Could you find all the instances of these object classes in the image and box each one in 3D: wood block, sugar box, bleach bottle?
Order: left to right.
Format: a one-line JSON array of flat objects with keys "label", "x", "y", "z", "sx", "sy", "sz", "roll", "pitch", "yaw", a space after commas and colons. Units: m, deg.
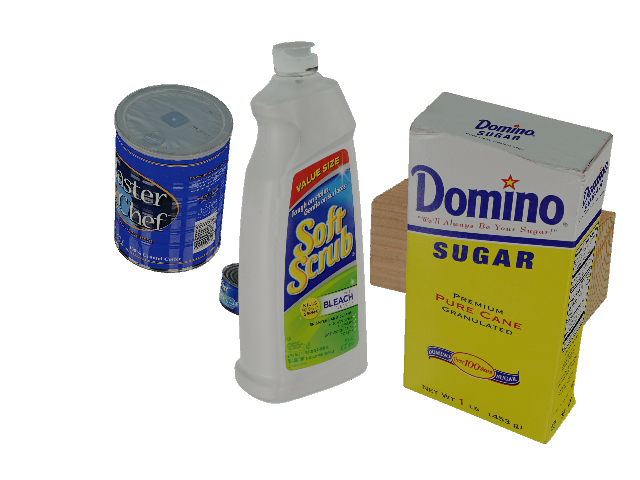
[{"label": "bleach bottle", "x": -0.019, "y": -0.015, "z": 0.771, "sx": 0.102, "sy": 0.251, "sz": 0.068, "roll": -15, "pitch": 22, "yaw": -30}, {"label": "wood block", "x": 0.158, "y": 0.008, "z": 1.000, "sx": 0.206, "sy": 0.090, "sz": 0.090, "roll": 12, "pitch": 24, "yaw": 29}, {"label": "sugar box", "x": 0.092, "y": 0.017, "z": 0.559, "sx": 0.093, "sy": 0.176, "sz": 0.048, "roll": 18, "pitch": 42, "yaw": 27}]

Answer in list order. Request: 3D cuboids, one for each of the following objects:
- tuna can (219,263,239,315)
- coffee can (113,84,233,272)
[{"label": "tuna can", "x": -0.064, "y": 0.054, "z": 1.127, "sx": 0.086, "sy": 0.034, "sz": 0.086, "roll": 9, "pitch": 18, "yaw": -3}, {"label": "coffee can", "x": -0.136, "y": -0.056, "z": 0.971, "sx": 0.102, "sy": 0.140, "sz": 0.103, "roll": 6, "pitch": 42, "yaw": -5}]
